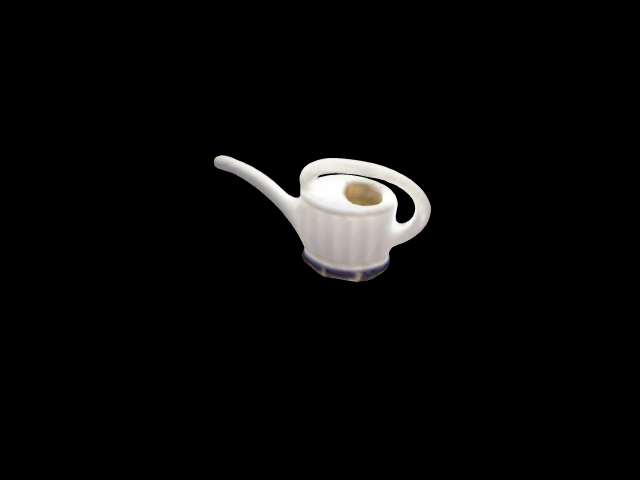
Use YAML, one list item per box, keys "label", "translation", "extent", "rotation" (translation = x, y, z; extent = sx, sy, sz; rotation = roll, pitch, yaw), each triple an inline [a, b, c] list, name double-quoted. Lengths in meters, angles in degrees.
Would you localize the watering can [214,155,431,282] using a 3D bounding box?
- label: "watering can"
  translation: [0.003, -0.043, 0.850]
  extent: [0.348, 0.219, 0.106]
  rotation: [8, 41, 10]
